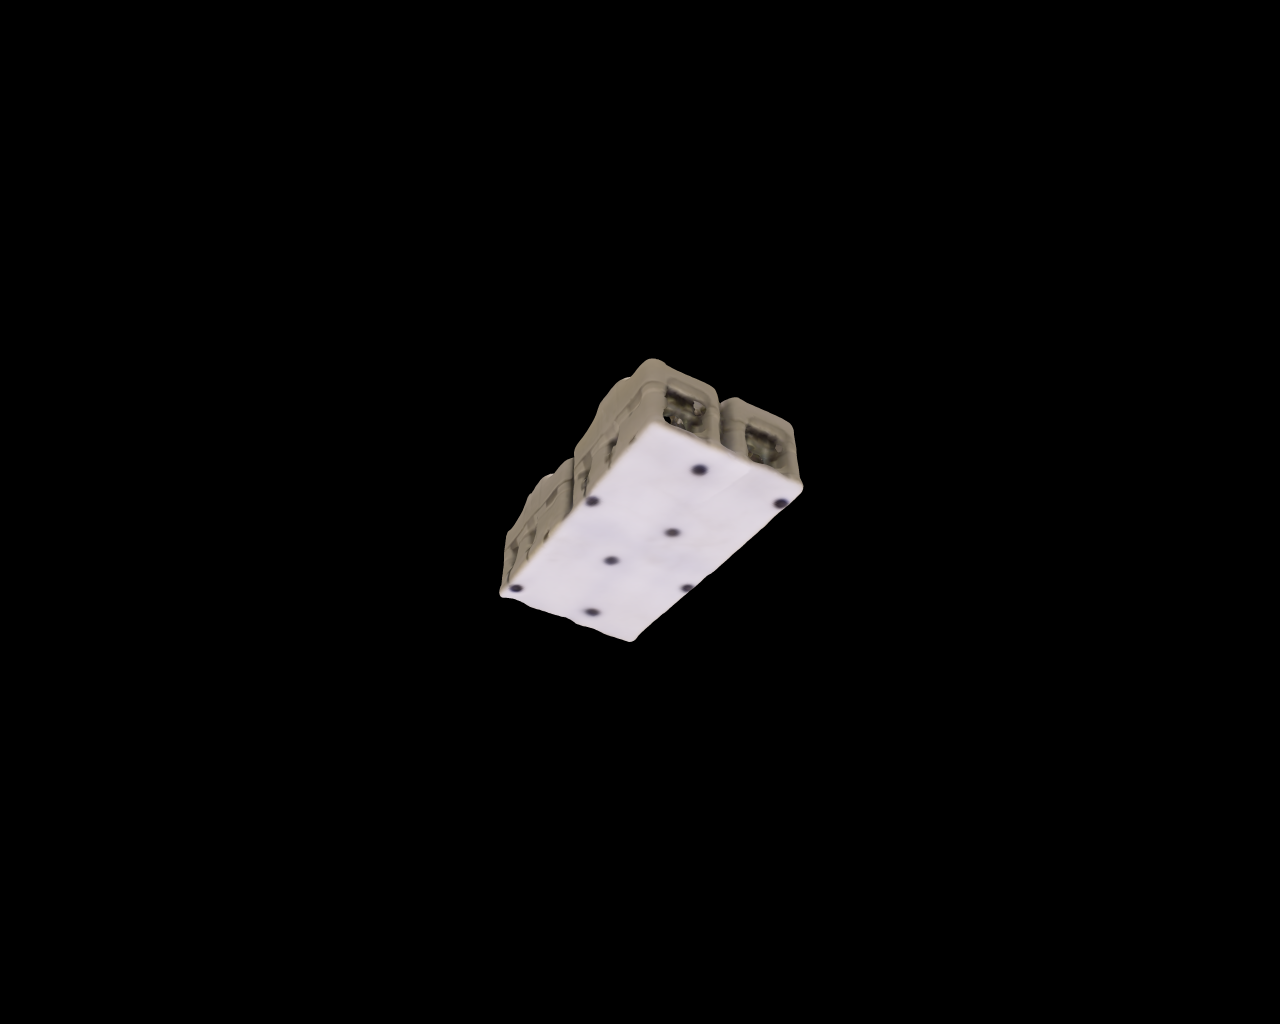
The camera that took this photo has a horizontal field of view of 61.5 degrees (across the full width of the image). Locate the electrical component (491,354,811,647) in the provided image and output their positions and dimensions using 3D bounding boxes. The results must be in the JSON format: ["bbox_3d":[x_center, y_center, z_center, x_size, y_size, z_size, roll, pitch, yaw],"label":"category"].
[{"bbox_3d":[0.001,-0.003,0.650,0.105,0.060,0.186,22,-45,-24],"label":"electrical component"}]
